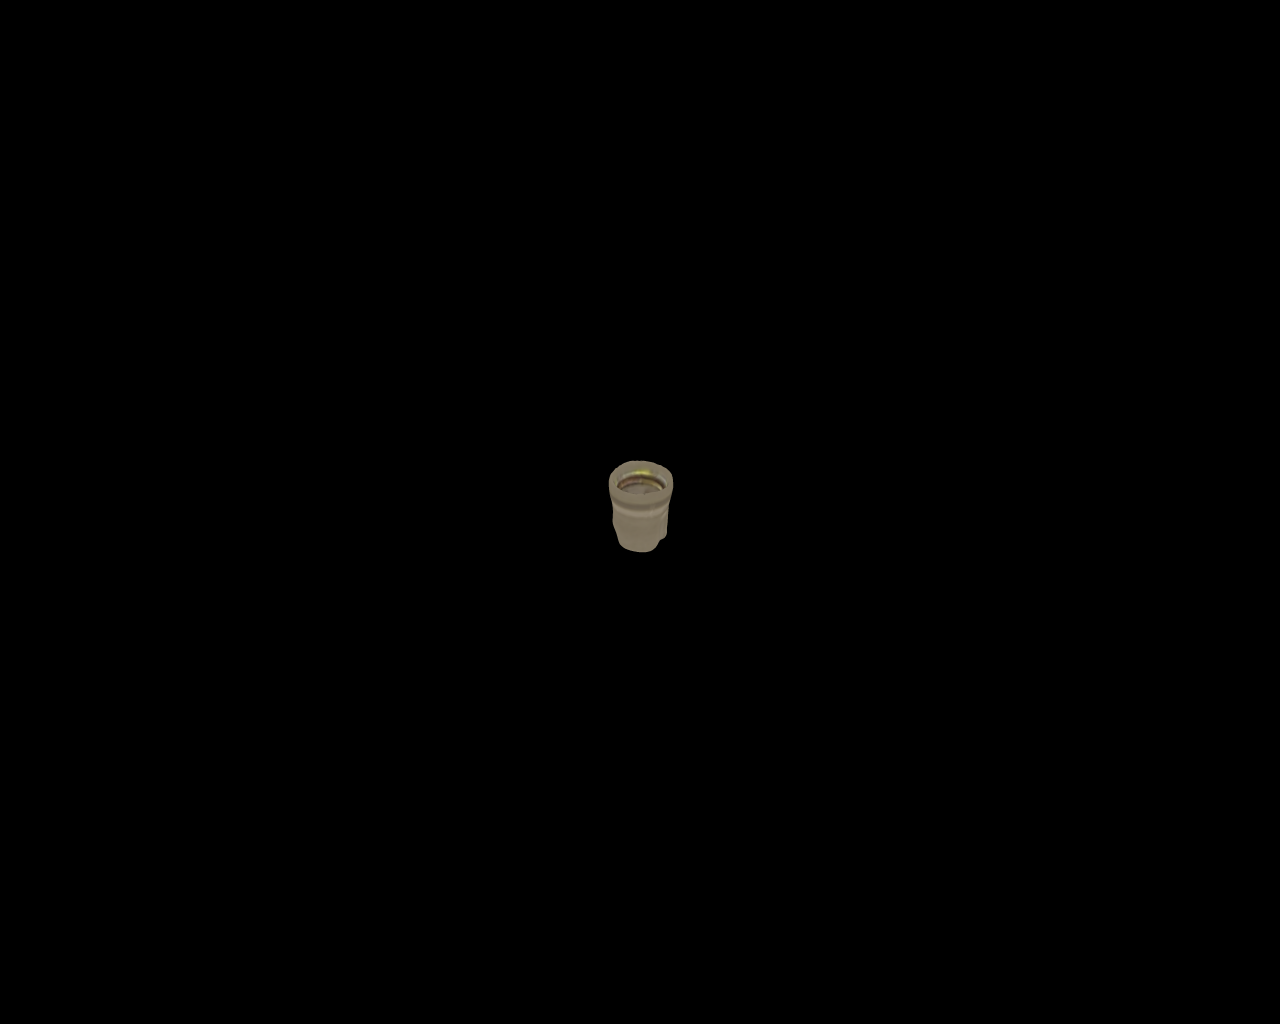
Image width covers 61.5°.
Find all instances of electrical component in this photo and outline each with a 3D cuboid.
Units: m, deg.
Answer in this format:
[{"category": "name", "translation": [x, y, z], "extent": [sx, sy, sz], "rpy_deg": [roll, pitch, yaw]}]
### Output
[{"category": "electrical component", "translation": [0.001, -0.003, 0.650], "extent": [0.040, 0.046, 0.040], "rpy_deg": [0, 34, 0]}]
